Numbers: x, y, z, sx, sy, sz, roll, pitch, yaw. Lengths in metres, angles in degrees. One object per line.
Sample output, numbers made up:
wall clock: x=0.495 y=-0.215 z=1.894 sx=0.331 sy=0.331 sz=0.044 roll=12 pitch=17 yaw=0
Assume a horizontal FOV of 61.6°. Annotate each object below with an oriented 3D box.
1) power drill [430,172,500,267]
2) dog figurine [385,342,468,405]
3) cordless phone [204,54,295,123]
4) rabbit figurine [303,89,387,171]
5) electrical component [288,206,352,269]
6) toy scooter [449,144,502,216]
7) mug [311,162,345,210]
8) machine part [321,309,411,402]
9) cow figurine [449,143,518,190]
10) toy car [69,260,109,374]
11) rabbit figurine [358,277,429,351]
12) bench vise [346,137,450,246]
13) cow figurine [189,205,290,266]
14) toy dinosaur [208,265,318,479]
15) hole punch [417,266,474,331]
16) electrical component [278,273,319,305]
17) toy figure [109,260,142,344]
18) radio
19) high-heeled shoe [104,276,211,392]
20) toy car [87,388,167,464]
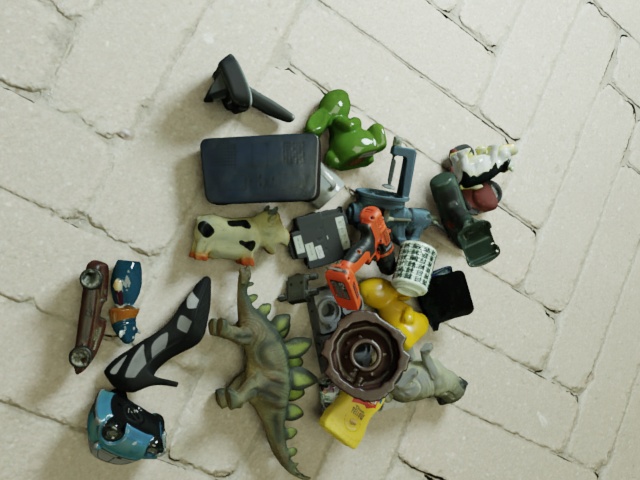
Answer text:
power drill: x=0.321 y=-0.027 z=1.184 sx=0.086 sy=0.207 sz=0.231 roll=-22 pitch=119 yaw=11
dog figurine: x=0.236 y=0.336 z=1.212 sx=0.172 sy=0.121 sz=0.190 roll=-43 pitch=110 yaw=-9
cordless phone: x=-0.126 y=-0.276 z=1.051 sx=0.184 sy=0.147 sz=0.088 roll=25 pitch=89 yaw=-18
rabbit figurine: x=0.038 y=-0.237 z=1.155 sx=0.159 sy=0.121 sz=0.170 roll=-18 pitch=78 yaw=-15
electrical component: x=-0.002 y=-0.003 z=1.139 sx=0.134 sy=0.058 sz=0.114 roll=-14 pitch=93 yaw=-6
toy scooter: x=0.346 y=-0.126 z=1.283 sx=0.135 sy=0.075 sz=0.183 roll=-40 pitch=100 yaw=-19
mug: x=-0.010 y=-0.128 z=1.125 sx=0.107 sy=0.109 sz=0.081 roll=45 pitch=81 yaw=-3
machine part: x=0.092 y=0.232 z=1.081 sx=0.179 sy=0.056 sz=0.179 roll=-1 pitch=76 yaw=5
cow figurine: x=0.384 y=-0.170 z=1.227 sx=0.167 sy=0.068 sz=0.098 roll=-11 pitch=92 yaw=-15
toy car: x=-0.409 y=0.137 z=0.962 sx=0.053 sy=0.089 sz=0.202 roll=7 pitch=86 yaw=-18
rabbit figurine: x=0.161 y=0.148 z=1.187 sx=0.162 sy=0.122 sz=0.173 roll=-38 pitch=84 yaw=-21
bench vise: x=0.173 y=-0.102 z=1.179 sx=0.224 sy=0.129 sz=0.240 roll=7 pitch=103 yaw=-7
cow figurine: x=-0.155 y=-0.012 z=1.075 sx=0.195 sy=0.085 sz=0.127 roll=6 pitch=93 yaw=-21
toy dinosaur: x=-0.106 y=0.279 z=1.081 sx=0.198 sy=0.105 sz=0.470 roll=-9 pitch=98 yaw=-26
hole punch: x=0.285 y=0.126 z=1.259 sx=0.116 sy=0.092 sz=0.142 roll=-16 pitch=99 yaw=1
electrical component: x=-0.046 y=0.101 z=1.128 sx=0.021 sy=0.094 sz=0.063 roll=43 pitch=38 yaw=-54
toy figure: x=-0.361 y=0.114 z=0.999 sx=0.064 sy=0.058 sz=0.154 roll=8 pitch=83 yaw=-45
radio: x=-0.111 y=-0.136 z=1.048 sx=0.230 sy=0.073 sz=0.131 roll=-2 pitch=92 yaw=6
high-heeled shoe: x=-0.306 y=0.173 z=1.033 sx=0.145 sy=0.086 sz=0.249 roll=12 pitch=64 yaw=8
toy car: x=-0.364 y=0.353 z=0.982 sx=0.103 sy=0.109 sz=0.161 roll=-44 pitch=118 yaw=7
